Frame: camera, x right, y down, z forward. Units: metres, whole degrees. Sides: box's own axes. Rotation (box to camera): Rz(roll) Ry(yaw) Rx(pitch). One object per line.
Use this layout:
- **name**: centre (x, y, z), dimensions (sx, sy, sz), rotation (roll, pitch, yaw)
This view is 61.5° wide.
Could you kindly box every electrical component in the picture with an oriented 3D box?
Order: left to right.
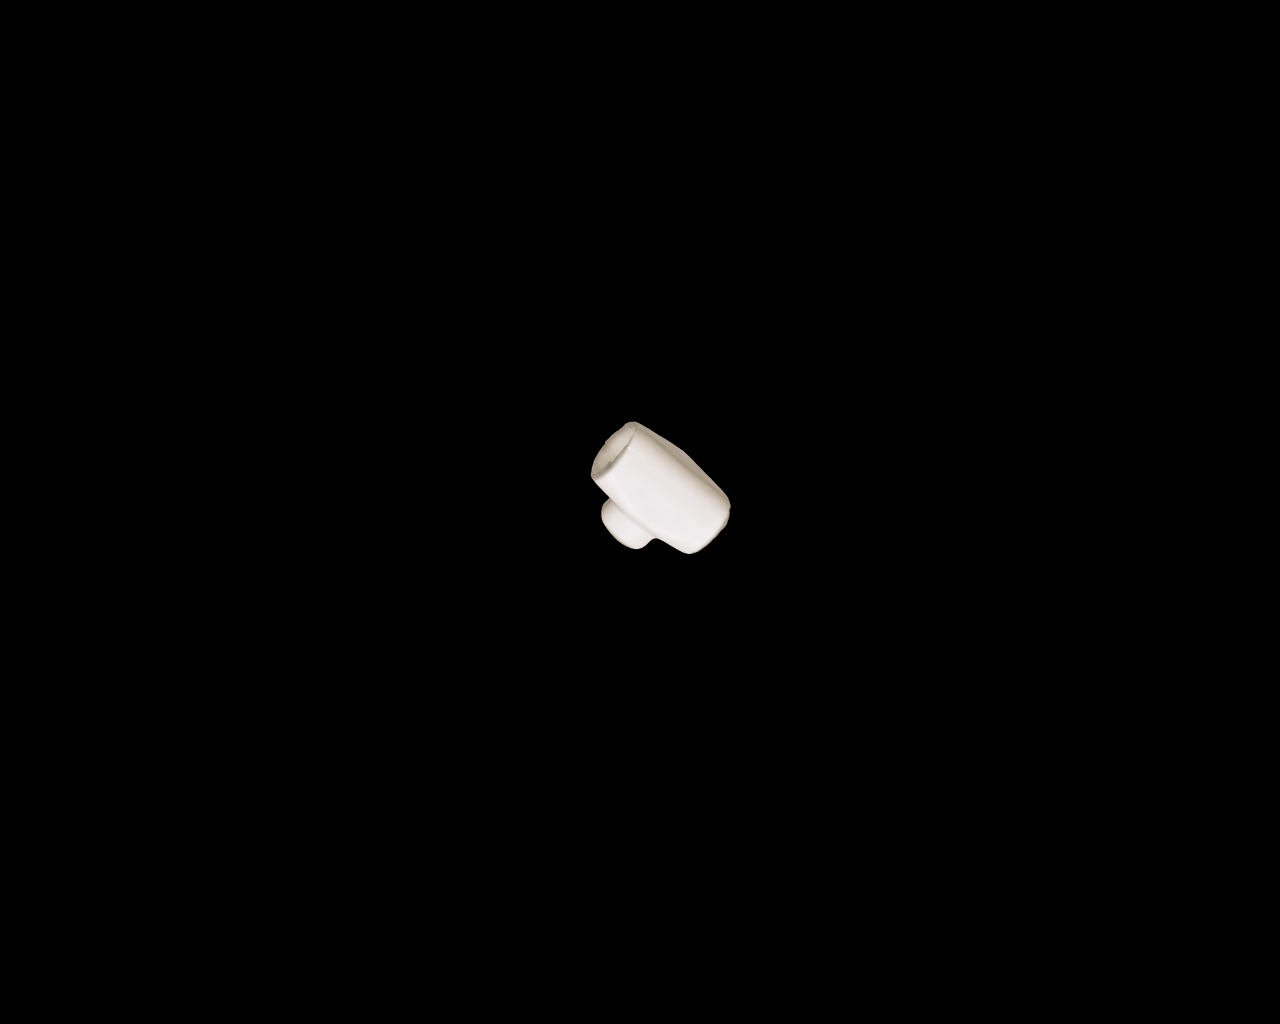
- **electrical component**: centre (0.001, -0.003, 0.650), dimensions (0.077, 0.079, 0.044), rotation (38, 22, -18)
